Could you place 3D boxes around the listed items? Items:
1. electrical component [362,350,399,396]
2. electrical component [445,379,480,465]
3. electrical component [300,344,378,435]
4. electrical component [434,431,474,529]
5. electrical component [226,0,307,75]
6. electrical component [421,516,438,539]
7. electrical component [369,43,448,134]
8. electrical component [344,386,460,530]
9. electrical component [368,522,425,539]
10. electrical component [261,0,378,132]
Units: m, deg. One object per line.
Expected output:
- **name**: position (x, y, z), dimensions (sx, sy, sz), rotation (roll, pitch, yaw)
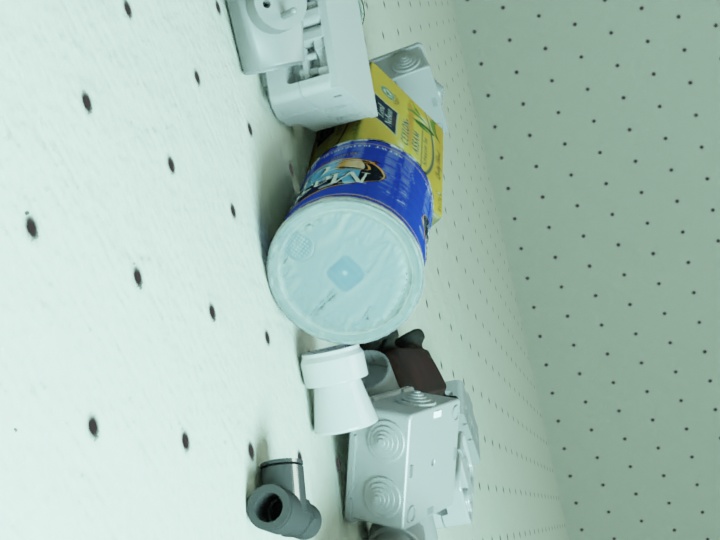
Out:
- **electrical component**: position (0.013, 0.106, 0.846), dimensions (0.043, 0.043, 0.081), rotation (-87, 162, -49)
- **electrical component**: position (0.097, 0.165, 1.165), dimensions (0.055, 0.050, 0.089), rotation (-88, 162, -48)
- **electrical component**: position (-0.015, 0.081, 0.735), dimensions (0.045, 0.045, 0.055), rotation (-16, 94, -78)
- **electrical component**: position (0.070, 0.194, 0.989), dimensions (0.095, 0.059, 0.053), rotation (-71, 147, -68)
- **electrical component**: position (-0.060, -0.176, 0.720), dimensions (0.079, 0.044, 0.077), rotation (3, -72, 65)
- **electrical component**: position (0.040, 0.212, 0.871), dimensions (0.043, 0.043, 0.081), rotation (-59, 137, -73)
- **electrical component**: position (0.037, -0.170, 1.093), dimensions (0.048, 0.100, 0.099), rotation (-107, 177, -50)
- **electrical component**: position (0.034, 0.137, 0.791), dimensions (0.100, 0.048, 0.099), rotation (-4, 99, -60)
- **electrical component**: position (0.026, 0.210, 0.805), dimensions (0.062, 0.043, 0.043), rotation (-64, 141, -71)
- **electrical component**: position (-0.041, -0.190, 0.815), dimensions (0.089, 0.062, 0.150), rotation (19, 59, -70)
